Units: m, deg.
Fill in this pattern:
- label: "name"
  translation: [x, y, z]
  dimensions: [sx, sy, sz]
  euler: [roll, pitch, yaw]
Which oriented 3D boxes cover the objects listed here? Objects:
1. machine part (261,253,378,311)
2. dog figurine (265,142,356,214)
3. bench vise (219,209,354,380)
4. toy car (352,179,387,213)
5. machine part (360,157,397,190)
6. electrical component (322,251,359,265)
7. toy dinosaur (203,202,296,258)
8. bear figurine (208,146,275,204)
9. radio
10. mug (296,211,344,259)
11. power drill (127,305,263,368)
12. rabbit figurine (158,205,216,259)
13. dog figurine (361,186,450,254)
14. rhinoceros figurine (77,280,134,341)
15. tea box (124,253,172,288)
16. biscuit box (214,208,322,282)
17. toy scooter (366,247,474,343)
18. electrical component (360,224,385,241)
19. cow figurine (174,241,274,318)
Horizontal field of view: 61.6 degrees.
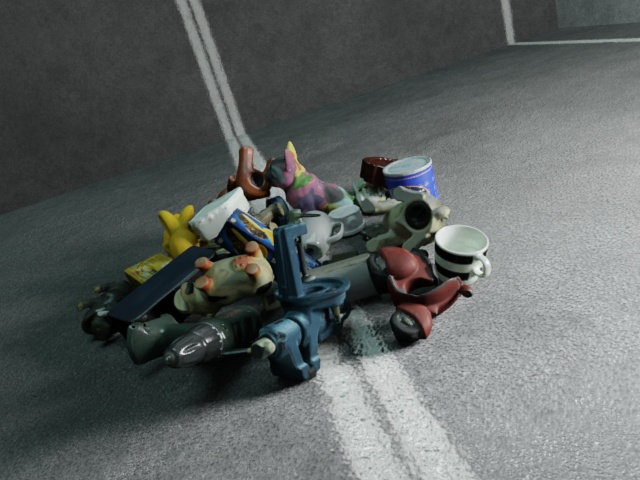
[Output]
- label: "machine part"
  translation: [0.017, 0.082, 0.945]
  dimensions: [0.243, 0.079, 0.079]
  euler: [-17, 22, 1]
- label: "dog figurine"
  translation: [-0.025, -0.134, 1.302]
  dimensions: [0.192, 0.219, 0.108]
  euler: [-13, 25, 12]
- label: "bench vise"
  translation: [-0.037, 0.077, 0.809]
  dimensions: [0.223, 0.240, 0.129]
  euler: [-16, 11, -43]
- label: "toy car"
  translation: [0.125, -0.122, 1.375]
  dimensions: [0.074, 0.056, 0.202]
  euler: [-16, 22, 5]
- label: "machine part"
  translation: [0.187, -0.160, 1.329]
  dimensions: [0.179, 0.056, 0.179]
  euler: [11, 19, -4]
- label: "electrical component"
  translation: [0.055, 0.054, 1.027]
  dimensions: [0.102, 0.045, 0.078]
  euler: [-15, 36, 10]
- label: "toy dinosaur"
  translation: [-0.165, -0.009, 1.266]
  dimensions: [0.199, 0.105, 0.471]
  euler: [-19, 12, 7]
- label: "bear figurine"
  translation: [-0.200, -0.138, 1.393]
  dimensions: [0.196, 0.120, 0.132]
  euler: [-25, 50, 54]
- label: "radio"
  translation: [-0.297, 0.108, 1.075]
  dimensions: [0.131, 0.073, 0.229]
  euler: [7, 43, 50]
- label: "mug"
  translation: [-0.002, -0.004, 1.173]
  dimensions: [0.110, 0.080, 0.107]
  euler: [-5, 35, 13]
- label: "power drill"
  translation: [-0.219, 0.158, 0.871]
  dimensions: [0.207, 0.086, 0.232]
  euler: [-16, -1, 33]
- label: "rabbit figurine"
  translation: [-0.318, 0.000, 1.279]
  dimensions: [0.122, 0.162, 0.173]
  euler: [-11, 17, -9]
- label: "dog figurine"
  translation: [0.189, -0.034, 0.999]
  dimensions: [0.173, 0.121, 0.190]
  euler: [5, 4, 37]
- label: "rhinoceros figurine"
  translation: [-0.448, 0.152, 1.145]
  dimensions: [0.112, 0.073, 0.190]
  euler: [-7, 20, -1]
- label: "tea box"
  translation: [-0.367, 0.092, 1.219]
  dimensions: [0.098, 0.068, 0.170]
  euler: [-28, 23, -26]
- label: "biscuit box"
  translation: [-0.095, 0.025, 1.020]
  dimensions: [0.062, 0.203, 0.059]
  euler: [-55, 6, 29]
- label: "toy scooter"
  translation: [0.157, 0.070, 0.840]
  dimensions: [0.135, 0.075, 0.184]
  euler: [-20, 44, 0]
- label: "electrical component"
  translation: [0.128, -0.011, 1.153]
  dimensions: [0.063, 0.021, 0.094]
  euler: [-24, 23, -15]
- label: "cow figurine"
  translation: [-0.177, 0.086, 0.984]
  dimensions: [0.195, 0.127, 0.085]
  euler: [-19, 49, 9]
